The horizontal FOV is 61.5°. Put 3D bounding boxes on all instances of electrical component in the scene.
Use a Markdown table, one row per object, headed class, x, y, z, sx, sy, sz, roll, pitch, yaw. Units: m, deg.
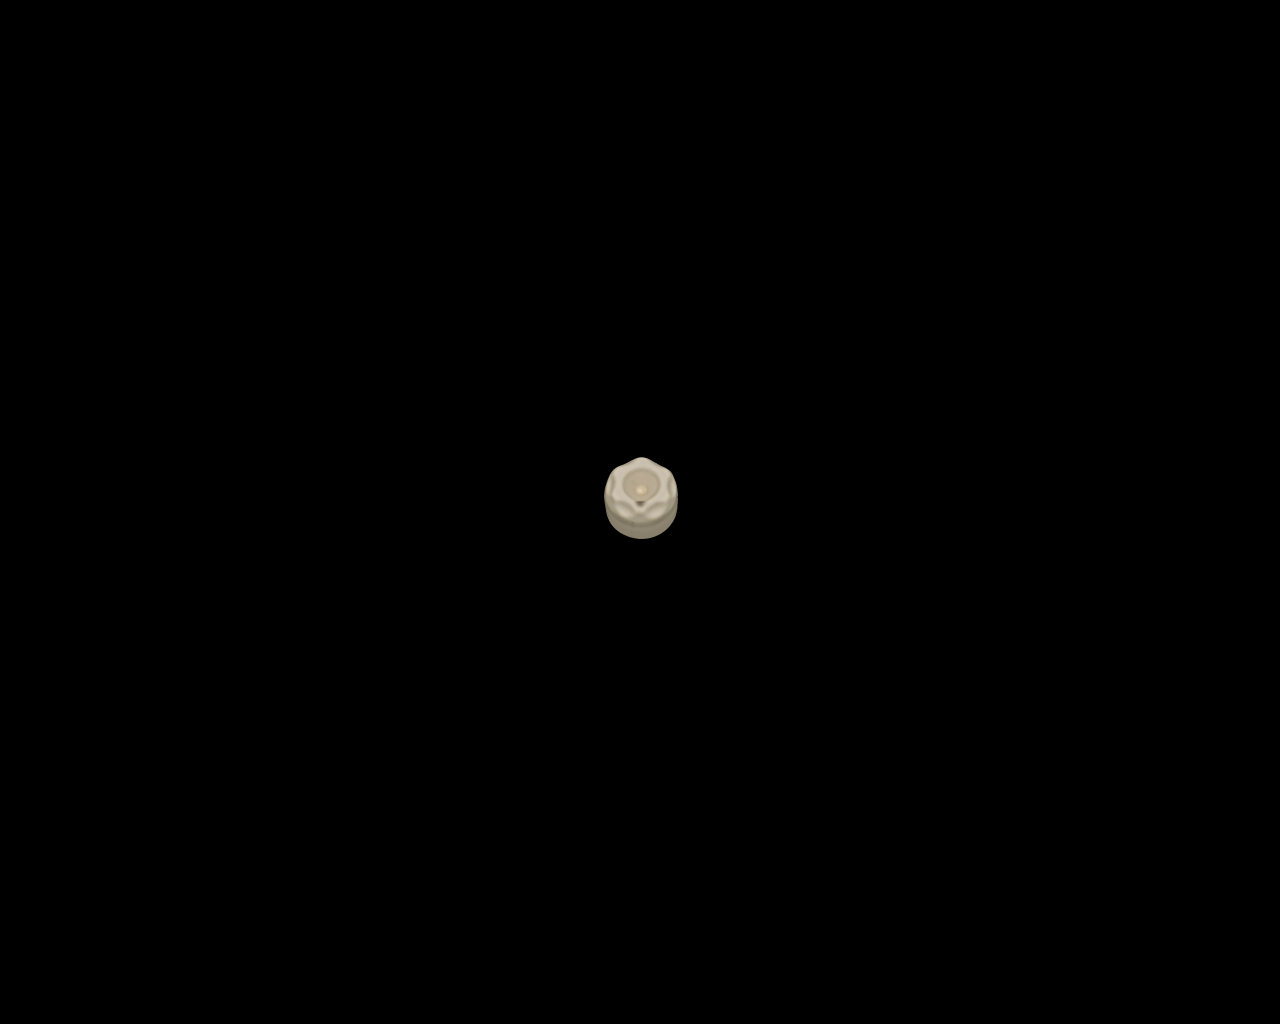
| class | x | y | z | sx | sy | sz | roll | pitch | yaw |
| --- | --- | --- | --- | --- | --- | --- | --- | --- | --- |
| electrical component | 0.001 | -0.003 | 0.650 | 0.043 | 0.043 | 0.062 | 0 | -28 | 0 |
